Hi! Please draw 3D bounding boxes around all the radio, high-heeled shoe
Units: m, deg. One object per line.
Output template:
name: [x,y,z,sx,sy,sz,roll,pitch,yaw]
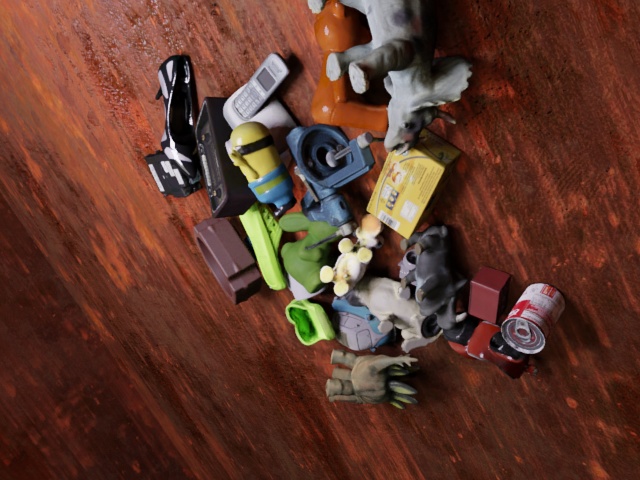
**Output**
radio: [-0.197,-0.165,1.107,0.131,0.073,0.229,-41,59,58]
high-heeled shoe: [-0.291,-0.268,1.165,0.145,0.086,0.248,-32,81,41]

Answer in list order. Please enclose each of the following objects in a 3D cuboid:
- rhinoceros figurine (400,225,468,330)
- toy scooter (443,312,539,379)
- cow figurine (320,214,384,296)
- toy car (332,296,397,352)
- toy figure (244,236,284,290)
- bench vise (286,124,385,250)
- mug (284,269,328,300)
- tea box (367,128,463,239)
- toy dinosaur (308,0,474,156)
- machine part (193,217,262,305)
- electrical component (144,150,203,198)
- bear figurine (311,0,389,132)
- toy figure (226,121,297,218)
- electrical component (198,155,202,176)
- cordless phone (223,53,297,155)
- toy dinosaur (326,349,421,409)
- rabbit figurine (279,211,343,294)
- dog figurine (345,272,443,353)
rhinoceros figurine: [0.206,0.068,0.955,0.073,0.112,0.190,-163,61,-67]
toy scooter: [0.314,0.195,0.964,0.135,0.075,0.184,35,170,-24]
cow figurine: [0.076,0.028,1.053,0.068,0.098,0.167,36,97,18]
toy car: [0.081,0.185,1.175,0.162,0.103,0.109,15,129,35]
toy figure: [-0.129,0.051,1.306,0.058,0.064,0.154,-22,103,41]
bench vise: [0.029,-0.116,0.950,0.241,0.129,0.223,-23,83,59]
mug: [-0.043,0.075,1.235,0.110,0.081,0.107,-12,100,53]
tea box: [0.154,-0.096,0.900,0.098,0.068,0.169,37,139,15]
toy dinosaur: [0.094,-0.318,0.730,0.131,0.192,0.404,-169,65,-68]
machine part: [-0.226,0.048,1.332,0.201,0.087,0.201,55,163,14]
electrical component: [-0.341,-0.160,1.272,0.134,0.058,0.114,5,124,42]
bear figurine: [0.048,-0.276,0.846,0.120,0.132,0.195,-141,58,-73]
toy figure: [-0.102,-0.133,0.997,0.180,0.089,0.082,55,173,-14]
electrical component: [-0.308,-0.189,1.303,0.075,0.048,0.119,54,140,-3]
cordless phone: [-0.086,-0.249,1.007,0.146,0.089,0.184,52,138,-1]
toy dinosaur: [0.115,0.297,1.160,0.199,0.105,0.471,5,159,4]
rabbit figurine: [-0.002,-0.003,1.123,0.159,0.121,0.170,43,124,20]
dog figurine: [0.150,0.129,1.090,0.172,0.121,0.191,40,177,-24]
